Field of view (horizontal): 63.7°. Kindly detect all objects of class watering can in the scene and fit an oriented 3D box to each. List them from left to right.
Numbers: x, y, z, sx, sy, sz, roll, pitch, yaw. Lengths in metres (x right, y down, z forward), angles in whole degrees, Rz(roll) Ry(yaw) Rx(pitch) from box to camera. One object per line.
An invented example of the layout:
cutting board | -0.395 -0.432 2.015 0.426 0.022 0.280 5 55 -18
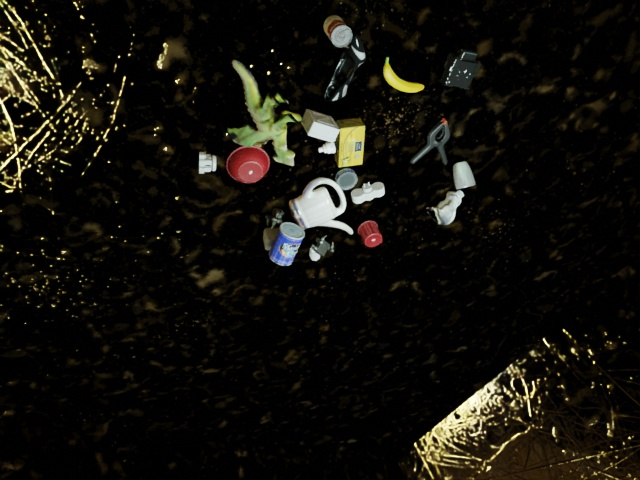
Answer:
watering can | 0.006 -0.104 2.068 0.224 0.106 0.340 -22 133 2

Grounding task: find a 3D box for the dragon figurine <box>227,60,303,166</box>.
dragon figurine | -0.213 -0.402 1.749 0.240 0.125 0.405 -36 123 24

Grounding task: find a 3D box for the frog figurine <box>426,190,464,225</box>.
frog figurine | 0.560 -0.140 2.227 0.160 0.124 0.136 -28 167 -5
